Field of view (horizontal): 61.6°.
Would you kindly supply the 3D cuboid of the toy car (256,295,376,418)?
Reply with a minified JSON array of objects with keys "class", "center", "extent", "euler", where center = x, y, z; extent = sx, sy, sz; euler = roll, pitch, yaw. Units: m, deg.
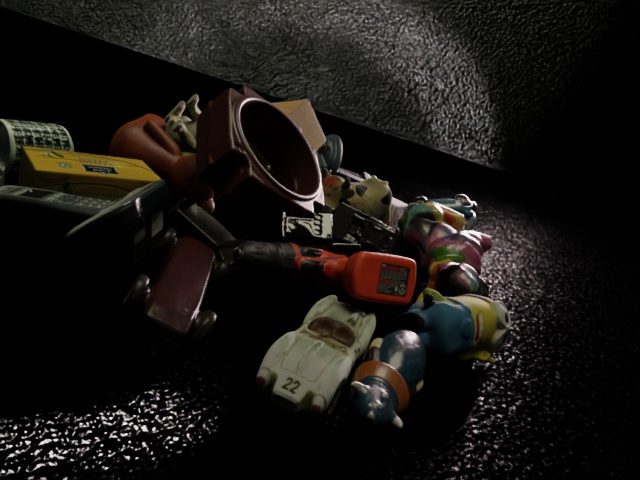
[{"class":"toy car","center":[0.004,0.110,0.542],"extent":[0.074,0.056,0.202],"euler":[23,19,14]}]

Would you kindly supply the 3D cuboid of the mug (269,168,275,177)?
[{"class":"mug","center":[-0.094,-0.165,1.156],"extent":[0.081,0.109,0.107],"euler":[-14,21,18]}]

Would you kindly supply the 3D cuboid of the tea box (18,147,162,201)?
[{"class":"tea box","center":[-0.321,-0.077,0.755],"extent":[0.169,0.068,0.098],"euler":[2,24,-41]}]

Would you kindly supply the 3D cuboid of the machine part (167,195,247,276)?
[{"class":"machine part","center":[-0.147,-0.006,0.726],"extent":[0.139,0.039,0.084],"euler":[44,27,16]}]

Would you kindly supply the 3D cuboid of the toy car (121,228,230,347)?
[{"class":"toy car","center":[-0.152,0.049,0.580],"extent":[0.089,0.053,0.202],"euler":[34,16,-16]}]

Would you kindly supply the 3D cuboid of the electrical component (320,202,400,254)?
[{"class":"electrical component","center":[0.060,-0.011,0.865],"extent":[0.134,0.058,0.115],"euler":[26,-5,8]}]

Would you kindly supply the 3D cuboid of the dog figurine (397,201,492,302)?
[{"class":"dog figurine","center":[0.183,0.031,0.841],"extent":[0.192,0.108,0.219],"euler":[38,27,14]}]

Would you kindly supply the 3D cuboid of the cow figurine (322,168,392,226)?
[{"class":"cow figurine","center":[0.058,-0.071,0.982],"extent":[0.195,0.127,0.086],"euler":[-17,34,-42]}]

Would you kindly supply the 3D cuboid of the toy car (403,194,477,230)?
[{"class":"toy car","center":[0.248,-0.026,1.082],"extent":[0.162,0.109,0.103],"euler":[2,40,-18]}]

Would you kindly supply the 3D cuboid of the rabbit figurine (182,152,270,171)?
[{"class":"rabbit figurine","center":[-0.178,-0.148,0.954],"extent":[0.159,0.121,0.170],"euler":[40,-17,3]}]

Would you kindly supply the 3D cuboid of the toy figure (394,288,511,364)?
[{"class":"toy figure","center":[0.165,0.104,0.673],"extent":[0.180,0.082,0.089],"euler":[1,27,-35]}]

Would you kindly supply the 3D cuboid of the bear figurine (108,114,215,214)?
[{"class":"bear figurine","center":[-0.239,-0.125,0.888],"extent":[0.196,0.120,0.132],"euler":[20,15,1]}]

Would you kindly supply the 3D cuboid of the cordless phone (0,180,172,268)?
[{"class":"cordless phone","center":[-0.294,-0.042,0.667],"extent":[0.184,0.088,0.147],"euler":[13,19,-1]}]

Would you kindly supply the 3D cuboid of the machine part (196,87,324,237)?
[{"class":"machine part","center":[-0.088,-0.122,0.829],"extent":[0.200,0.087,0.201],"euler":[30,38,-41]}]

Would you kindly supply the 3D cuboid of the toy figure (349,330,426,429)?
[{"class":"toy figure","center":[0.066,0.139,0.523],"extent":[0.064,0.057,0.154],"euler":[18,23,20]}]

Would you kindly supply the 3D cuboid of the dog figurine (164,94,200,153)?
[{"class":"dog figurine","center":[-0.249,-0.199,1.165],"extent":[0.190,0.121,0.172],"euler":[40,-22,-32]}]

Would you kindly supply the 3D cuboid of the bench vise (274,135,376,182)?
[{"class":"bench vise","center":[0.024,-0.137,1.118],"extent":[0.240,0.128,0.224],"euler":[15,36,-29]}]

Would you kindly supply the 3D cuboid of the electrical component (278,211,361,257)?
[{"class":"electrical component","center":[-0.002,-0.002,0.780],"extent":[0.119,0.074,0.048],"euler":[0,60,-4]}]
